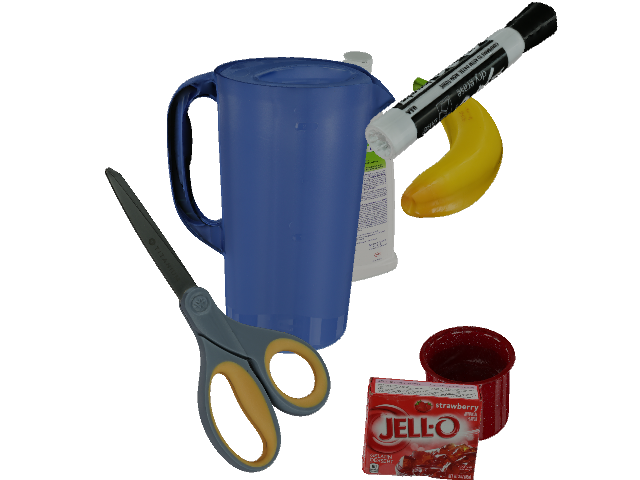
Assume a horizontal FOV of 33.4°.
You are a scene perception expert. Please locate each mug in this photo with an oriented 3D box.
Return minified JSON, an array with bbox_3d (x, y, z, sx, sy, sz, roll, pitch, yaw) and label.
[{"bbox_3d":[0.151,0.139,1.071,0.093,0.081,0.117,8,35,22],"label":"mug"}]

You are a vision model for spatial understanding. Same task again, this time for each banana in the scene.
[{"bbox_3d":[0.095,-0.062,0.757,0.069,0.037,0.197,6,30,4],"label":"banana"}]

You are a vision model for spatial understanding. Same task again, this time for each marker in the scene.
[{"bbox_3d":[0.069,-0.077,0.497,0.121,0.020,0.020,-39,18,-24],"label":"marker"}]

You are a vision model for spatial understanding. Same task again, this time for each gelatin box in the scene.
[{"bbox_3d":[0.079,0.149,0.840,0.089,0.073,0.030,4,20,2],"label":"gelatin box"}]

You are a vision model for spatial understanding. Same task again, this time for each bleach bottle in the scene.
[{"bbox_3d":[0.040,-0.079,1.143,0.102,0.251,0.068,-14,33,-28],"label":"bleach bottle"}]

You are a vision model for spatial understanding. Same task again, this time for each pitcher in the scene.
[{"bbox_3d":[-0.036,-0.032,0.914,0.149,0.243,0.144,20,26,40],"label":"pitcher"}]

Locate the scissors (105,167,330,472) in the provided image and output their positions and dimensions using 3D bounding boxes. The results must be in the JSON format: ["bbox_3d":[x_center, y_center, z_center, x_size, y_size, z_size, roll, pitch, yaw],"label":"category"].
[{"bbox_3d":[-0.056,0.040,0.653,0.096,0.202,0.016,-18,0,-29],"label":"scissors"}]
